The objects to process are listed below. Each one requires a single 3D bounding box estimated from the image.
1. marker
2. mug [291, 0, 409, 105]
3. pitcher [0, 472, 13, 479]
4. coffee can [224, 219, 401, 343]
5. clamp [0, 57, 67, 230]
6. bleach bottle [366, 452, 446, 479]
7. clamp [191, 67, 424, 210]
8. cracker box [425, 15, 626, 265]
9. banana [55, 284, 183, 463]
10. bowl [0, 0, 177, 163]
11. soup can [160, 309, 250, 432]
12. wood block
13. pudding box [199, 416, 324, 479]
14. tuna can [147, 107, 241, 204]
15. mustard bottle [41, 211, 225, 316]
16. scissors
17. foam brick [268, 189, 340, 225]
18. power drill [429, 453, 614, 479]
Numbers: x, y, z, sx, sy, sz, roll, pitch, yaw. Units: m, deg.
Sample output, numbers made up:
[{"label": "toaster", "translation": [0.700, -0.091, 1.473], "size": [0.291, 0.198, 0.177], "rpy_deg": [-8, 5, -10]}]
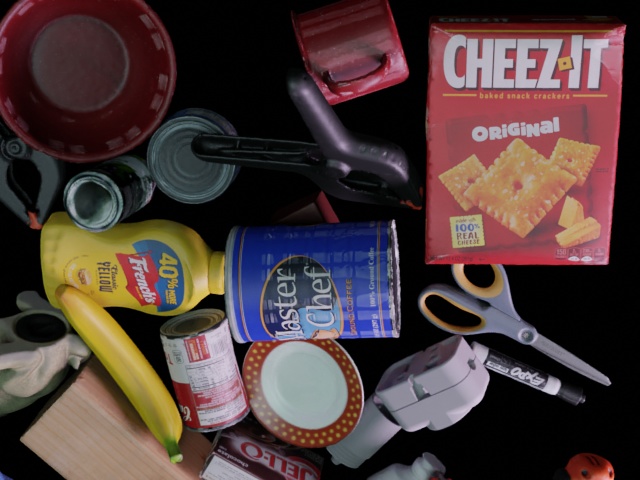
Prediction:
[{"label": "marker", "translation": [0.200, 0.130, 1.029], "size": [0.121, 0.020, 0.020], "rpy_deg": [23, 109, -2]}, {"label": "mug", "translation": [0.028, -0.158, 0.905], "size": [0.081, 0.117, 0.093], "rpy_deg": [-17, 122, 6]}, {"label": "pitcher", "translation": [-0.238, 0.327, 1.006], "size": [0.243, 0.149, 0.145], "rpy_deg": [22, 67, 1]}, {"label": "coffee can", "translation": [-0.004, 0.036, 0.921], "size": [0.140, 0.102, 0.103], "rpy_deg": [-2, 108, 8]}, {"label": "clamp", "translation": [-0.293, -0.094, 0.999], "size": [0.120, 0.039, 0.171], "rpy_deg": [1, 105, 6]}, {"label": "bleach bottle", "translation": [0.050, 0.322, 1.088], "size": [0.102, 0.068, 0.251], "rpy_deg": [34, 106, -6]}, {"label": "clamp", "translation": [0.001, -0.072, 0.938], "size": [0.209, 0.036, 0.165], "rpy_deg": [26, 150, -35]}, {"label": "cracker box", "translation": [0.174, -0.086, 0.933], "size": [0.164, 0.072, 0.214], "rpy_deg": [1, 108, 5]}, {"label": "banana", "translation": [-0.183, 0.119, 1.010], "size": [0.037, 0.070, 0.198], "rpy_deg": [-36, 97, -9]}, {"label": "bowl", "translation": [-0.211, -0.153, 0.947], "size": [0.162, 0.055, 0.162], "rpy_deg": [-5, 108, -16]}, {"label": "soup can", "translation": [-0.112, 0.126, 1.037], "size": [0.068, 0.068, 0.102], "rpy_deg": [-10, 106, 9]}, {"label": "wood block", "translation": [-0.180, 0.217, 1.063], "size": [0.206, 0.090, 0.090], "rpy_deg": [43, 107, -8]}, {"label": "pudding box", "translation": [-0.055, 0.224, 1.051], "size": [0.113, 0.090, 0.039], "rpy_deg": [27, 110, -3]}, {"label": "tuna can", "translation": [-0.116, -0.077, 0.988], "size": [0.086, 0.033, 0.086], "rpy_deg": [2, 108, 6]}, {"label": "mustard bottle", "translation": [-0.164, 0.026, 1.014], "size": [0.191, 0.058, 0.096], "rpy_deg": [4, 118, 4]}, {"label": "scissors", "translation": [0.194, 0.069, 1.011], "size": [0.202, 0.016, 0.096], "rpy_deg": [16, 109, 1]}, {"label": "foam brick", "translation": [-0.007, 0.001, 0.993], "size": [0.053, 0.051, 0.078], "rpy_deg": [-25, 104, 15]}, {"label": "power drill", "translation": [0.188, 0.295, 1.043], "size": [0.187, 0.057, 0.184], "rpy_deg": [1, 109, -15]}]
